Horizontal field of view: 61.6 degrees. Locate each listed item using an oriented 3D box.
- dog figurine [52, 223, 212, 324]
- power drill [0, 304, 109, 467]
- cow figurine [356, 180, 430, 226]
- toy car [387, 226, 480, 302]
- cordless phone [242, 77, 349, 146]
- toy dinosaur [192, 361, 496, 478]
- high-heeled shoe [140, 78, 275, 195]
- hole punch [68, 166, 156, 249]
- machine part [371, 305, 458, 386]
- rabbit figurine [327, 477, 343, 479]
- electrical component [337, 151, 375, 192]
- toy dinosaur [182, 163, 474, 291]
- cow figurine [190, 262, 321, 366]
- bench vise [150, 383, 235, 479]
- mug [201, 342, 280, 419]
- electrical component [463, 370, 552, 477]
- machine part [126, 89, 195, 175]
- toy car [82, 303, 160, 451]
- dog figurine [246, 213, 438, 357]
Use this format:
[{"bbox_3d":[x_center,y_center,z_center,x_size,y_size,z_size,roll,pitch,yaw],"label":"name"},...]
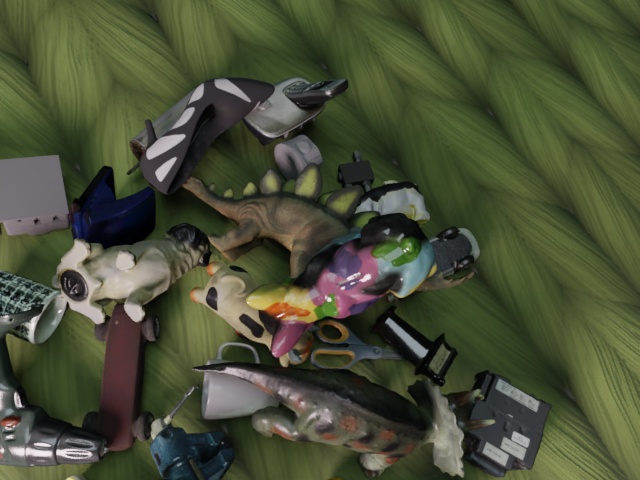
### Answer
[{"bbox_3d":[-0.275,0.033,0.807,0.172,0.121,0.190,12,21,14],"label":"dog figurine"},{"bbox_3d":[-0.390,0.188,0.694,0.232,0.086,0.207,-3,99,4],"label":"power drill"},{"bbox_3d":[0.095,-0.057,0.926,0.167,0.068,0.098,-6,70,-8],"label":"cow figurine"},{"bbox_3d":[0.180,0.039,0.908,0.202,0.056,0.073,-23,78,-17],"label":"toy car"},{"bbox_3d":[-0.040,-0.225,0.913,0.146,0.184,0.088,-35,112,-22],"label":"cordless phone"},{"bbox_3d":[0.048,0.222,0.702,0.404,0.192,0.131,22,53,-25],"label":"toy dinosaur"},{"bbox_3d":[-0.168,-0.167,0.851,0.249,0.086,0.145,-22,66,-9],"label":"high-heeled shoe"},{"bbox_3d":[-0.313,-0.031,0.818,0.092,0.142,0.116,24,53,-3],"label":"hole punch"},{"bbox_3d":[0.150,0.162,0.849,0.139,0.039,0.084,36,56,4],"label":"machine part"},{"bbox_3d":[0.063,0.397,0.712,0.173,0.121,0.162,30,74,19],"label":"rabbit figurine"},{"bbox_3d":[0.063,-0.119,0.976,0.063,0.021,0.094,-9,68,-13],"label":"electrical component"},{"bbox_3d":[-0.002,-0.003,0.839,0.472,0.105,0.198,28,82,5],"label":"toy dinosaur"},{"bbox_3d":[-0.084,0.113,0.787,0.194,0.127,0.085,46,66,-23],"label":"cow figurine"},{"bbox_3d":[-0.197,0.311,0.630,0.240,0.129,0.224,1,51,-45],"label":"bench vise"},{"bbox_3d":[-0.112,0.205,0.776,0.107,0.080,0.109,10,61,-17],"label":"mug"},{"bbox_3d":[0.271,0.282,0.813,0.115,0.058,0.134,31,65,7],"label":"electrical component"},{"bbox_3d":[-0.240,-0.191,0.928,0.079,0.079,0.243,37,65,8],"label":"machine part"},{"bbox_3d":[-0.278,0.191,0.763,0.089,0.053,0.202,-3,69,2],"label":"toy car"},{"bbox_3d":[0.019,0.059,0.687,0.219,0.191,0.108,-29,94,-33],"label":"dog figurine"}]
